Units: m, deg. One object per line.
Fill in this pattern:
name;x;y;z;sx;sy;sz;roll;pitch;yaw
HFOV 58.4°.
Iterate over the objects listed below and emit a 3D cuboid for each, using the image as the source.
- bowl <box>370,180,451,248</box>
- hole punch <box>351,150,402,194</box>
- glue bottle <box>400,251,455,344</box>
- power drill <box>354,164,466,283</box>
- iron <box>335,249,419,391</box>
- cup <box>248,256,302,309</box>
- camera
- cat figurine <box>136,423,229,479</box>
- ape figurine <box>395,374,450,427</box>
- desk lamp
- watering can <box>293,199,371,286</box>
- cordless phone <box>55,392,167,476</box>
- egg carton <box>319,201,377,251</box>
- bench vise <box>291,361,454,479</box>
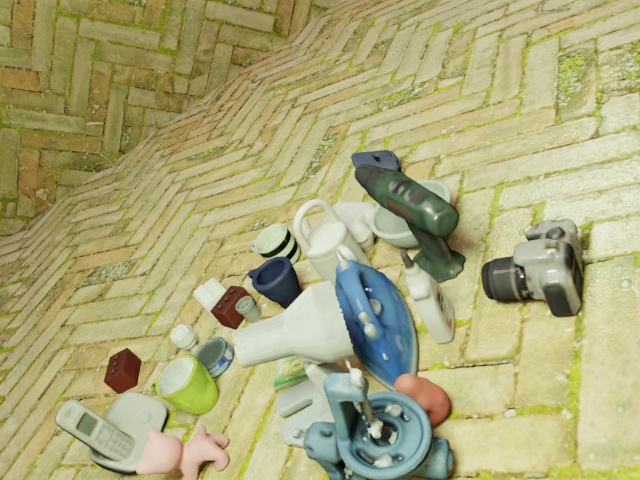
bowl;0.187;-0.039;1.120;0.167;0.075;0.167;-23;33;17
hole punch;0.133;-0.173;1.335;0.101;0.091;0.108;-29;32;9
glue bottle;0.162;0.081;0.887;0.037;0.173;0.078;-19;35;23
power drill;0.165;-0.030;1.000;0.076;0.209;0.228;-42;32;-12
iron;0.081;0.123;0.935;0.118;0.142;0.258;-30;32;6
cup;-0.088;0.095;1.171;0.117;0.095;0.092;-1;44;41
camera;0.319;0.037;0.871;0.136;0.101;0.143;-10;39;34
cat figurine;-0.231;0.346;0.940;0.128;0.118;0.067;-32;32;3
ape figurine;0.135;0.219;0.802;0.076;0.092;0.078;-10;39;34
desk lamp;-0.022;0.184;0.876;0.203;0.214;0.117;-31;32;5
watering can;0.009;0.005;1.109;0.172;0.194;0.101;0;45;42
cordless phone;-0.378;0.324;1.039;0.094;0.185;0.147;-17;36;26
egg carton;0.067;-0.030;1.224;0.149;0.070;0.107;5;49;46
bench vise;0.040;0.248;0.727;0.207;0.220;0.121;-24;33;16
